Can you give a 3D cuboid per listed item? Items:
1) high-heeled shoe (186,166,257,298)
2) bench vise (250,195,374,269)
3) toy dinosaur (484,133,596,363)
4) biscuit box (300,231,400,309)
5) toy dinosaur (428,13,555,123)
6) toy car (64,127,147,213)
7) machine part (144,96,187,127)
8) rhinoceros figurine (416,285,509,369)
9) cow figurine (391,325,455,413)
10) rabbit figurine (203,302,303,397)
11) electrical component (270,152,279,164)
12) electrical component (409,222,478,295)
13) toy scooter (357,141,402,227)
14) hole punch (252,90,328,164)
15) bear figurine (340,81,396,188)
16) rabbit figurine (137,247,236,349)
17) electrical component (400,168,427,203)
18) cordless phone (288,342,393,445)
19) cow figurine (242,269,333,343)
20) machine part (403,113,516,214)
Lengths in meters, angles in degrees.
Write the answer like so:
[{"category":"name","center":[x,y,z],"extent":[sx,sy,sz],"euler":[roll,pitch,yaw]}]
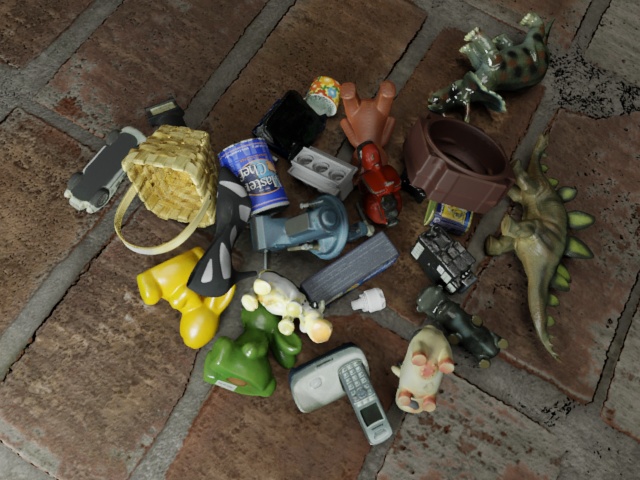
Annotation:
[{"category":"high-heeled shoe","center":[-0.192,-0.019,0.951],"extent":[0.145,0.086,0.249],"euler":[-3,68,-42]},{"category":"bench vise","center":[-0.004,-0.013,1.028],"extent":[0.240,0.223,0.129],"euler":[-1,68,-38]},{"category":"toy dinosaur","center":[0.446,-0.002,1.085],"extent":[0.199,0.105,0.471],"euler":[14,75,-4]},{"category":"biscuit box","center":[0.059,0.063,1.048],"extent":[0.203,0.059,0.063],"euler":[-32,76,-14]},{"category":"toy dinosaur","center":[0.437,-0.393,1.217],"extent":[0.405,0.131,0.192],"euler":[-23,86,-17]},{"category":"toy car","center":[-0.425,-0.142,1.080],"extent":[0.073,0.056,0.202],"euler":[34,73,0]},{"category":"machine part","center":[-0.311,-0.238,1.133],"extent":[0.084,0.039,0.139],"euler":[-28,74,-22]},{"category":"rhinoceros figurine","center":[0.266,0.157,1.011],"extent":[0.190,0.112,0.073],"euler":[39,100,-5]},{"category":"cow figurine","center":[0.174,0.231,0.942],"extent":[0.086,0.194,0.127],"euler":[13,35,5]},{"category":"rabbit figurine","center":[-0.112,0.182,0.966],"extent":[0.159,0.121,0.170],"euler":[19,55,-3]},{"category":"electrical component","center":[-0.136,-0.173,1.122],"extent":[0.094,0.021,0.063],"euler":[33,93,8]},{"category":"electrical component","center":[0.242,0.043,1.042],"extent":[0.058,0.115,0.134],"euler":[-37,78,-12]},{"category":"toy scooter","center":[0.121,-0.093,1.034],"extent":[0.075,0.183,0.135],"euler":[-22,33,-5]},{"category":"hole punch","center":[-0.068,-0.237,1.137],"extent":[0.115,0.092,0.142],"euler":[44,69,-24]},{"category":"bear figurine","center":[0.099,-0.213,1.115],"extent":[0.120,0.131,0.196],"euler":[1,65,6]},{"category":"rabbit figurine","center":[-0.236,0.110,0.994],"extent":[0.162,0.122,0.173],"euler":[-23,88,-22]},{"category":"electrical component","center":[0.217,-0.144,1.142],"extent":[0.075,0.047,0.119],"euler":[35,73,6]},{"category":"cordless phone","center":[0.037,0.289,0.958],"extent":[0.147,0.088,0.184],"euler":[-24,79,-13]},{"category":"cow figurine","center":[-0.049,0.118,0.969],"extent":[0.167,0.098,0.068],"euler":[33,113,-1]},{"category":"machine part","center":[0.278,-0.159,1.081],"extent":[0.201,0.087,0.201],"euler":[13,46,-15]}]
